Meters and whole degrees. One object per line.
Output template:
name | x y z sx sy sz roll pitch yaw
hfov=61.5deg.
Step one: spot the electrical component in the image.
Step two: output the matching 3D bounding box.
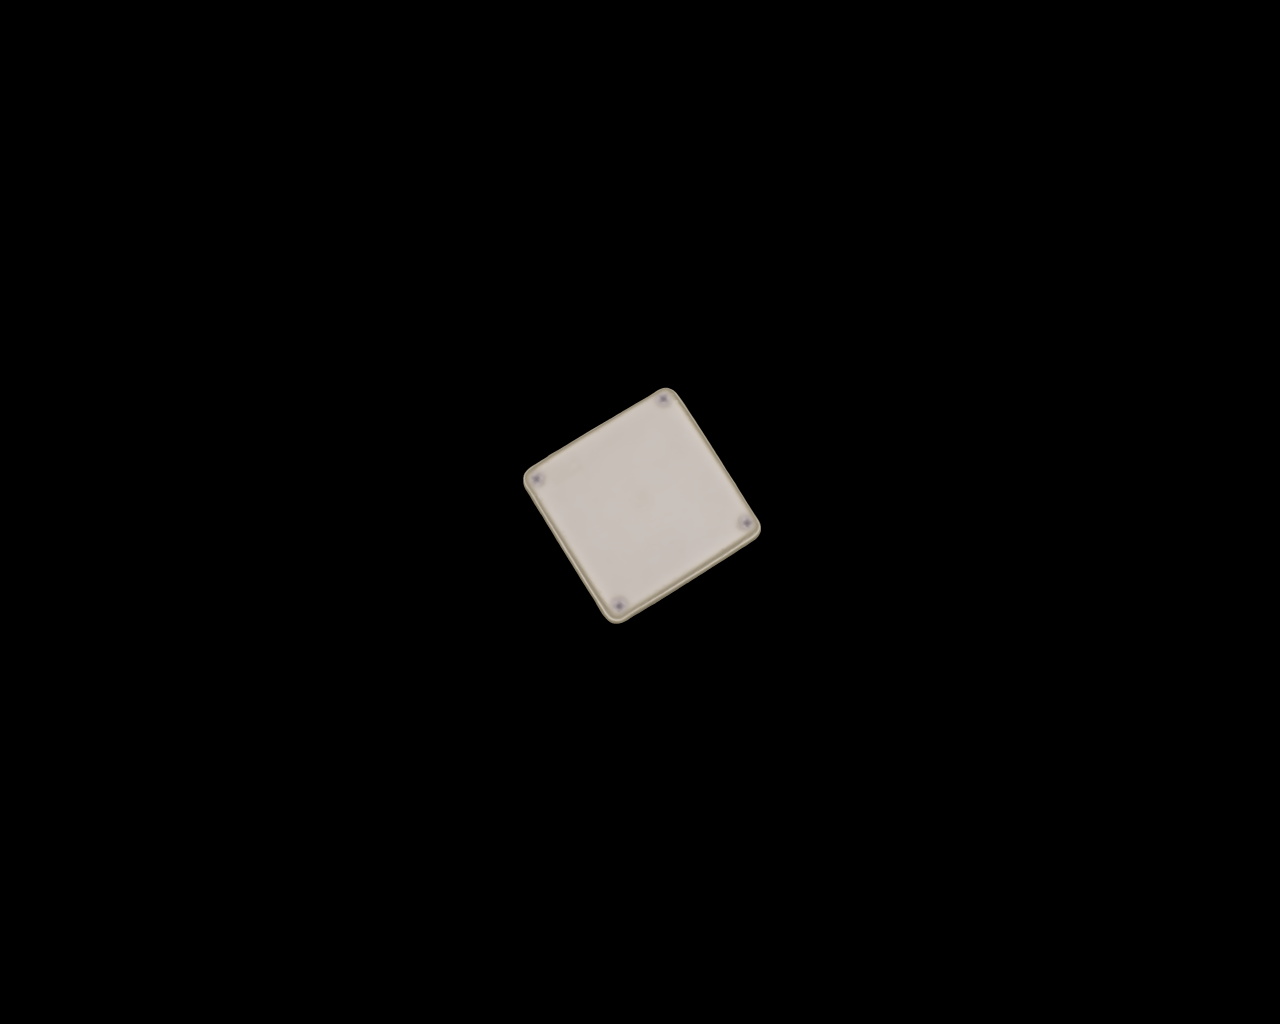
electrical component | 0.001 -0.003 0.650 0.109 0.109 0.056 -31 -7 -5
